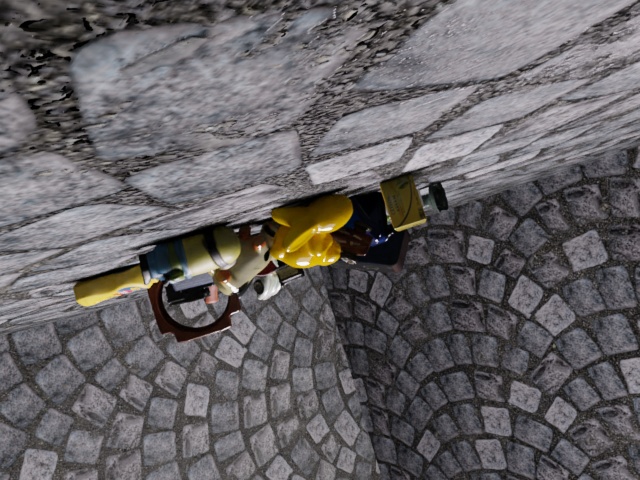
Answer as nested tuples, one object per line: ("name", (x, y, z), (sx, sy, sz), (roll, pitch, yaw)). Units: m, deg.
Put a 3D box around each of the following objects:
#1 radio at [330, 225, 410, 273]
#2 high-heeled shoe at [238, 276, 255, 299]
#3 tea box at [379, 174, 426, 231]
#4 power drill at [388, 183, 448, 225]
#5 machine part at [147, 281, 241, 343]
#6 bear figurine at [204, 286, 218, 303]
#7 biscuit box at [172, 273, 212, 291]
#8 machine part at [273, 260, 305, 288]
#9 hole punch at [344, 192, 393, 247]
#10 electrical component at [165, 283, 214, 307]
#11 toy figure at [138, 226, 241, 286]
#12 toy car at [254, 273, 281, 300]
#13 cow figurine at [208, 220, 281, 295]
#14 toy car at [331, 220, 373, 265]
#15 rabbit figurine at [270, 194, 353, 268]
("radio", (0.131, 0.018, 1.526), (0.230, 0.131, 0.073), (3, 158, 23))
("high-heeled shoe", (-0.152, 0.070, 1.490), (0.249, 0.145, 0.086), (-13, 176, -28))
("tea box", (0.172, -0.073, 1.099), (0.068, 0.098, 0.169), (-18, 175, 9))
("power drill", (0.217, -0.080, 1.396), (0.207, 0.086, 0.232), (-23, 175, 32))
("machine part", (-0.308, 0.136, 1.321), (0.201, 0.201, 0.087), (-17, 180, -8))
("bear figurine", (-0.278, 0.101, 1.641), (0.196, 0.131, 0.120), (-9, -154, -38))
("biscuit box", (-0.251, 0.057, 1.247), (0.203, 0.059, 0.062), (-13, 141, -8))
("machine part", (-0.080, 0.028, 1.185), (0.084, 0.139, 0.039), (-29, 165, 34))
("hole punch", (0.083, -0.038, 1.166), (0.092, 0.115, 0.142), (-5, 170, -33))
("electrical component", (-0.345, 0.107, 1.415), (0.134, 0.114, 0.058), (-17, -179, 7))
("toy figure", (-0.231, 0.030, 0.963), (0.180, 0.082, 0.089), (-13, 178, -14))
("toy car", (-0.124, 0.071, 1.442), (0.056, 0.201, 0.073), (26, -159, 28))
("cow figurine", (-0.133, 0.033, 1.081), (0.195, 0.086, 0.127), (-46, 153, -21))
("toy car", (0.025, -0.007, 1.120), (0.202, 0.089, 0.053), (14, 163, 48))
("rabbit figurine", (-0.017, -0.030, 1.000), (0.162, 0.122, 0.173), (-1, 153, -42))
